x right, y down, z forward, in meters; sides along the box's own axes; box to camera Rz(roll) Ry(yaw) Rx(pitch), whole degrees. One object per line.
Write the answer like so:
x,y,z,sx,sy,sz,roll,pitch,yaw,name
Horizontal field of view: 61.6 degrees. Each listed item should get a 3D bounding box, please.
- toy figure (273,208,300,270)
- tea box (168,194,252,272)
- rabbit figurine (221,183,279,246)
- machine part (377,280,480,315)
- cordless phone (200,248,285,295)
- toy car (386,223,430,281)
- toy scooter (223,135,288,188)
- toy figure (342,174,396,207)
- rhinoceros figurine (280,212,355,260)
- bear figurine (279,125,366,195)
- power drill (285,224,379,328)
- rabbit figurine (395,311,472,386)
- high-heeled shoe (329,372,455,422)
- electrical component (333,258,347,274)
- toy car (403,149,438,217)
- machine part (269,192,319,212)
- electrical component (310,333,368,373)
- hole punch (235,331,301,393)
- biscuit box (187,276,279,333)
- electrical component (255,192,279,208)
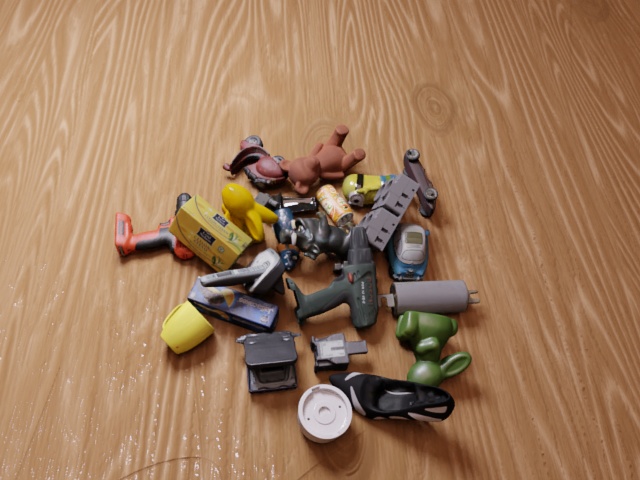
-0.079,-0.001,1.309,0.058,0.064,0.154,-3,73,-29,toy figure
-0.254,-0.011,1.242,0.169,0.098,0.068,39,42,-1,tea box
-0.189,-0.057,1.276,0.162,0.173,0.122,28,55,18,rabbit figurine
0.251,0.133,1.247,0.243,0.079,0.079,-1,57,-5,machine part
-0.177,0.078,1.201,0.184,0.088,0.147,-6,13,-16,cordless phone
0.214,0.016,1.307,0.109,0.102,0.162,5,54,-1,toy car
-0.177,-0.197,1.428,0.135,0.075,0.184,-33,62,-24,toy scooter
0.149,-0.133,1.413,0.180,0.082,0.089,-7,46,-4,toy figure
-0.003,-0.004,1.271,0.190,0.073,0.112,11,77,-21,rhinoceros figurine
0.002,-0.206,1.401,0.196,0.132,0.120,-25,78,-43,bear figurine
0.029,0.096,1.210,0.207,0.086,0.232,-14,90,-14,power drill
0.236,0.251,1.166,0.159,0.121,0.170,10,74,-7,rabbit figurine
0.141,0.306,1.081,0.249,0.145,0.086,18,56,5,high-heeled shoe
0.083,0.076,1.292,0.102,0.045,0.078,-5,85,-5,electrical component
0.270,-0.152,1.428,0.053,0.089,0.202,-13,57,-9,toy car
-0.072,-0.089,1.385,0.139,0.039,0.084,-1,52,4,machine part
0.041,0.243,1.172,0.119,0.047,0.075,-7,58,-10,electrical component
-0.104,0.257,1.140,0.142,0.092,0.116,-6,29,-6,hole punch
-0.192,0.150,1.204,0.203,0.062,0.059,18,58,7,biscuit box
-0.152,-0.091,1.375,0.094,0.021,0.063,28,76,33,electrical component
